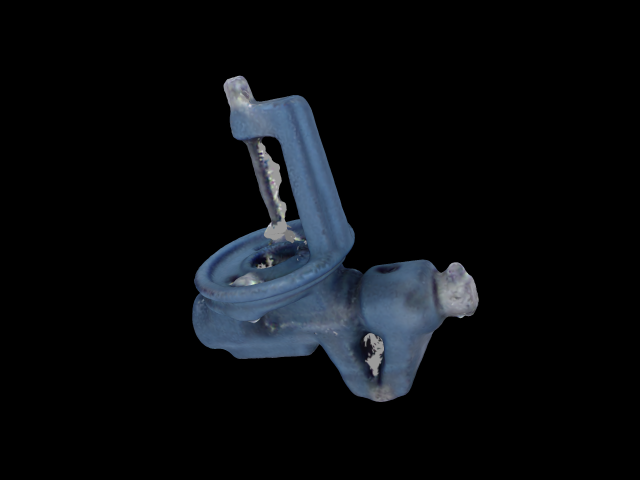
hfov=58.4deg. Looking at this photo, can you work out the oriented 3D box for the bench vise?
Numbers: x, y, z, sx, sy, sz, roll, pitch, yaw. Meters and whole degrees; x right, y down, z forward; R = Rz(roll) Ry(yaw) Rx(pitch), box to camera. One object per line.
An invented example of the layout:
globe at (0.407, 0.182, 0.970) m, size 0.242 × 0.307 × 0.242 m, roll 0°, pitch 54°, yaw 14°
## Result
bench vise at (0.004, -0.004, 0.411) m, size 0.207 × 0.220 × 0.121 m, roll 0°, pitch 26°, yaw 0°
